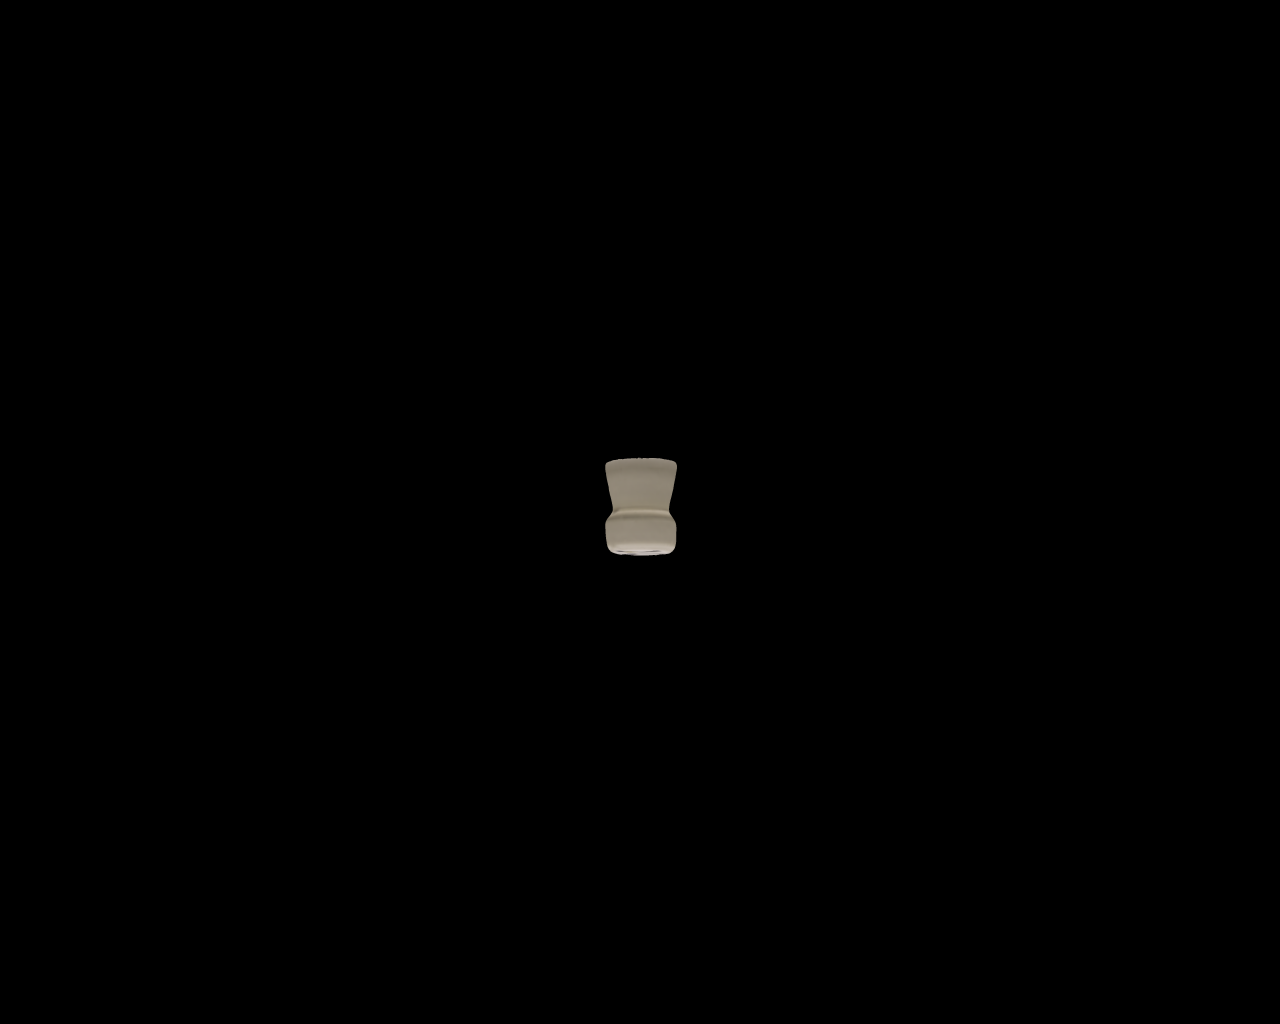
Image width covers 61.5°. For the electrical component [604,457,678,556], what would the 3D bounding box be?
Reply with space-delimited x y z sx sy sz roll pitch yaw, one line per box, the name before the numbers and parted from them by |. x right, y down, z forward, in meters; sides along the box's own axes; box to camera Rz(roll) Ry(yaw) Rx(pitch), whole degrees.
electrical component | 0.001 -0.003 0.650 0.045 0.055 0.045 0 -7 0
